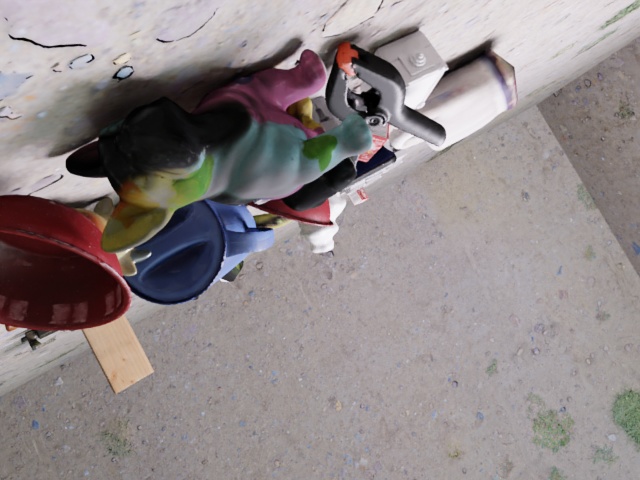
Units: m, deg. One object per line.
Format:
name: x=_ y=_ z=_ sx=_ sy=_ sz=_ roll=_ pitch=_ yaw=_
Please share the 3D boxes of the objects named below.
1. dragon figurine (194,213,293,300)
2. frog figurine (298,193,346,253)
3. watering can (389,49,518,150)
dragon figurine: x=-0.190 y=-0.007 z=1.089 sx=0.410 sy=0.121 sz=0.245 roll=-27 pitch=-165 yaw=2
frog figurine: x=0.004 y=-0.058 z=1.158 sx=0.136 sy=0.160 sz=0.124 roll=-30 pitch=178 yaw=31
watering can: x=0.206 y=-0.212 z=0.816 sx=0.223 sy=0.104 sz=0.349 roll=-30 pitch=178 yaw=15
